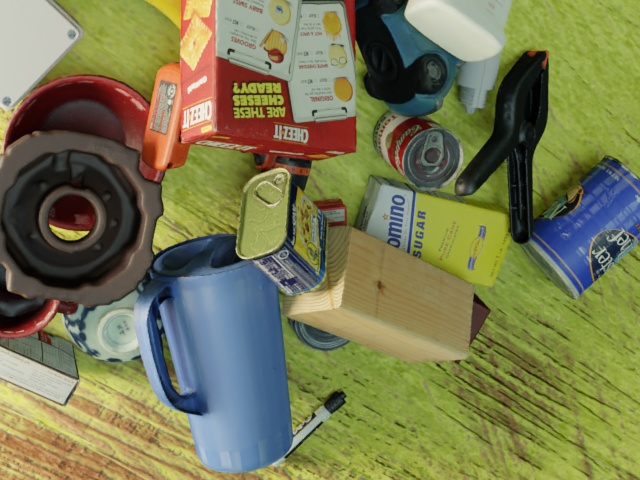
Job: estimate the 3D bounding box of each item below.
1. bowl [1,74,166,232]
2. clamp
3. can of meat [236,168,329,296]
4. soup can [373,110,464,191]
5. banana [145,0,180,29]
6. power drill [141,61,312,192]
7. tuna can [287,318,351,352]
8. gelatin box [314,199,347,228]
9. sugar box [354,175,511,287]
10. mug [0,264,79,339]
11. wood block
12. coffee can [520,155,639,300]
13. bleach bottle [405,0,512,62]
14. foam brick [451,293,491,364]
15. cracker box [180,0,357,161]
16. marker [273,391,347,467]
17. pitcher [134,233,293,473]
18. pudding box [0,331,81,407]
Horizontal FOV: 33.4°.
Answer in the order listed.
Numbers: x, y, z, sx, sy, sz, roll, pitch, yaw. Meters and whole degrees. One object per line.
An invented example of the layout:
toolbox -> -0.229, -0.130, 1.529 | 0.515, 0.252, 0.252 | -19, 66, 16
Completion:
bowl -> -0.236, -0.092, 1.072 | 0.162, 0.055, 0.162 | -6, 112, -15
clamp -> 0.207, -0.113, 1.157 | 0.164, 0.036, 0.210 | 20, 81, -53
can of meat -> -0.034, -0.006, 1.061 | 0.058, 0.102, 0.083 | -17, 140, 26
soup can -> 0.104, -0.100, 1.144 | 0.068, 0.102, 0.068 | -6, 112, -14
banana -> -0.179, -0.242, 1.042 | 0.197, 0.037, 0.070 | 29, 99, -24
power drill -> -0.085, -0.097, 1.083 | 0.187, 0.057, 0.184 | 6, 98, -40
tuna can -> 0.007, 0.084, 1.224 | 0.086, 0.034, 0.086 | -6, 112, -15
gelatin box -> -0.008, 0.001, 1.191 | 0.073, 0.030, 0.089 | -7, 112, -12
sugar box -> 0.129, -0.009, 1.218 | 0.176, 0.048, 0.093 | 11, 107, -21
mug -> -0.303, 0.046, 1.092 | 0.117, 0.081, 0.093 | 20, 104, -22
wood block -> 0.067, 0.064, 1.157 | 0.205, 0.090, 0.091 | 25, 65, -40
coffee can -> 0.313, -0.014, 1.238 | 0.140, 0.103, 0.102 | -41, 116, 2
bleach bottle -> 0.167, -0.309, 1.057 | 0.102, 0.068, 0.250 | 29, 71, -26
foam brick -> 0.154, 0.095, 1.262 | 0.051, 0.053, 0.078 | 24, 103, -23
cracker box -> -0.049, -0.191, 1.017 | 0.163, 0.072, 0.214 | 4, 82, -36
marker -> -0.014, 0.225, 1.280 | 0.121, 0.020, 0.020 | -43, 116, 3
pitcher -> -0.105, 0.124, 1.136 | 0.149, 0.145, 0.243 | -9, 108, -2
pudding box -> -0.310, 0.120, 1.113 | 0.113, 0.090, 0.039 | 28, 100, -24
